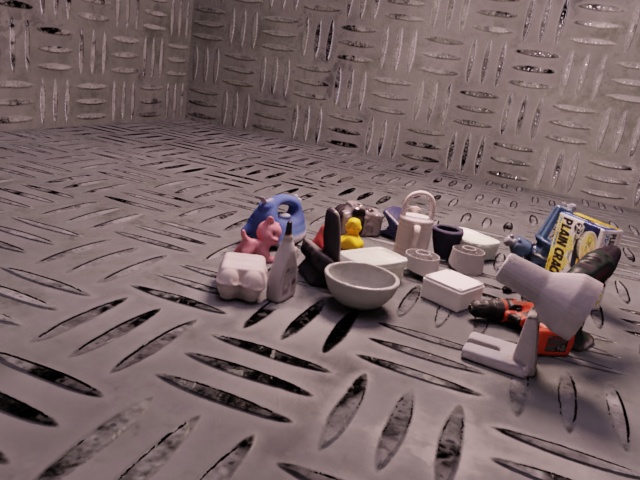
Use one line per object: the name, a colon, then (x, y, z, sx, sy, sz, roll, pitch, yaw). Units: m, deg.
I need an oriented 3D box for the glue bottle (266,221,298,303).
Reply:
glue bottle: (-0.073, 0.043, 1.213, 0.037, 0.173, 0.078, 17, 19, 26)

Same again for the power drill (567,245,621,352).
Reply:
power drill: (0.563, 0.120, 1.217, 0.075, 0.208, 0.230, 23, 22, 38)

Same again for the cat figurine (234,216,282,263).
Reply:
cat figurine: (-0.147, -0.006, 1.427, 0.128, 0.118, 0.067, -5, 22, -38)

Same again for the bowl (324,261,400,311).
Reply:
bowl: (0.087, 0.108, 1.249, 0.167, 0.075, 0.167, 8, 17, -2)

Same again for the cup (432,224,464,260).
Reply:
cup: (0.375, 0.008, 1.679, 0.118, 0.095, 0.091, -8, 23, -42)

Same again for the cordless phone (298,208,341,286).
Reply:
cordless phone: (0.012, 0.005, 1.356, 0.094, 0.185, 0.147, 0, 19, -26)

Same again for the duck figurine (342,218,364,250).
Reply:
duck figurine: (0.092, -0.020, 1.646, 0.077, 0.086, 0.105, 12, 17, 10)

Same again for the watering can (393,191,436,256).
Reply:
watering can: (0.272, -0.050, 1.645, 0.101, 0.194, 0.172, 3, 18, -18)

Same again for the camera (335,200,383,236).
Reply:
camera: (0.110, -0.078, 1.815, 0.143, 0.101, 0.136, 1, 19, -23)

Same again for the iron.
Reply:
iron: (-0.105, -0.068, 1.608, 0.118, 0.141, 0.259, 17, 19, 26)

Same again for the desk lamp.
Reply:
desk lamp: (0.388, 0.141, 1.056, 0.202, 0.213, 0.118, 15, 18, 21)

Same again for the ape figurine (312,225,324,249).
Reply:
ape figurine: (0.012, 0.005, 1.514, 0.076, 0.092, 0.078, 10, 17, 4)

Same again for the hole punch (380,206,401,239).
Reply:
hole punch: (0.257, -0.052, 1.822, 0.100, 0.091, 0.109, 23, 22, 38)

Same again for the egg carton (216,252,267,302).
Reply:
egg carton: (-0.166, 0.077, 1.233, 0.107, 0.069, 0.150, 6, 17, -7)

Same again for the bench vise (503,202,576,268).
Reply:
bench vise: (0.644, -0.004, 1.637, 0.208, 0.220, 0.121, 3, 18, -19)
